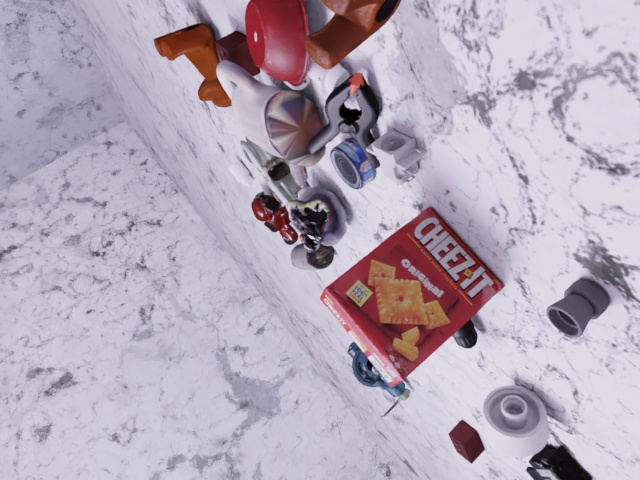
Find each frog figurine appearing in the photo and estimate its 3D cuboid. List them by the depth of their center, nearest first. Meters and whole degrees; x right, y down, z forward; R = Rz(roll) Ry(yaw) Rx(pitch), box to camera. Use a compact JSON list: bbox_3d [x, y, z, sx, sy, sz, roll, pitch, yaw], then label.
[{"bbox_3d":[0.003,-0.056,1.108,0.137,0.121,0.161,44,-161,2],"label":"frog figurine"}]

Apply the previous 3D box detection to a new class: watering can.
[{"bbox_3d":[-0.067,-0.198,0.983,0.227,0.104,0.341,34,168,48],"label":"watering can"}]
